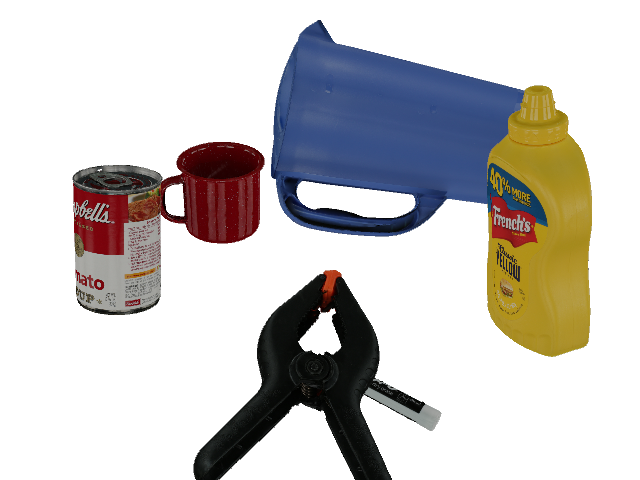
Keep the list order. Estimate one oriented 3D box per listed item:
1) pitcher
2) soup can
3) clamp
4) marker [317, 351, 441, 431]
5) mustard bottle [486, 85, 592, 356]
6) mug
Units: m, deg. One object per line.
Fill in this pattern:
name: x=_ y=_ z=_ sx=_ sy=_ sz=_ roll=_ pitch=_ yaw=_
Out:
pitcher: x=0.076 y=-0.092 z=0.976 sx=0.242 sy=0.149 sz=0.145 roll=10 pitch=37 yaw=-7
soup can: x=-0.158 y=-0.001 z=0.833 sx=0.068 sy=0.102 sz=0.068 roll=3 pitch=20 yaw=-1
clamp: x=-0.015 y=0.093 z=0.673 sx=0.120 sy=0.171 sz=0.039 roll=7 pitch=-42 yaw=-8
marker: x=0.048 y=0.131 z=0.935 sx=0.121 sy=0.020 sz=0.020 roll=26 pitch=8 yaw=17
mustard bottle: x=0.156 y=-0.018 z=0.768 sx=0.058 sy=0.192 sz=0.096 roll=-14 pitch=29 yaw=-17
mug: x=-0.117 y=-0.048 z=1.141 sx=0.117 sy=0.081 sz=0.093 roll=-11 pitch=33 yaw=-19
